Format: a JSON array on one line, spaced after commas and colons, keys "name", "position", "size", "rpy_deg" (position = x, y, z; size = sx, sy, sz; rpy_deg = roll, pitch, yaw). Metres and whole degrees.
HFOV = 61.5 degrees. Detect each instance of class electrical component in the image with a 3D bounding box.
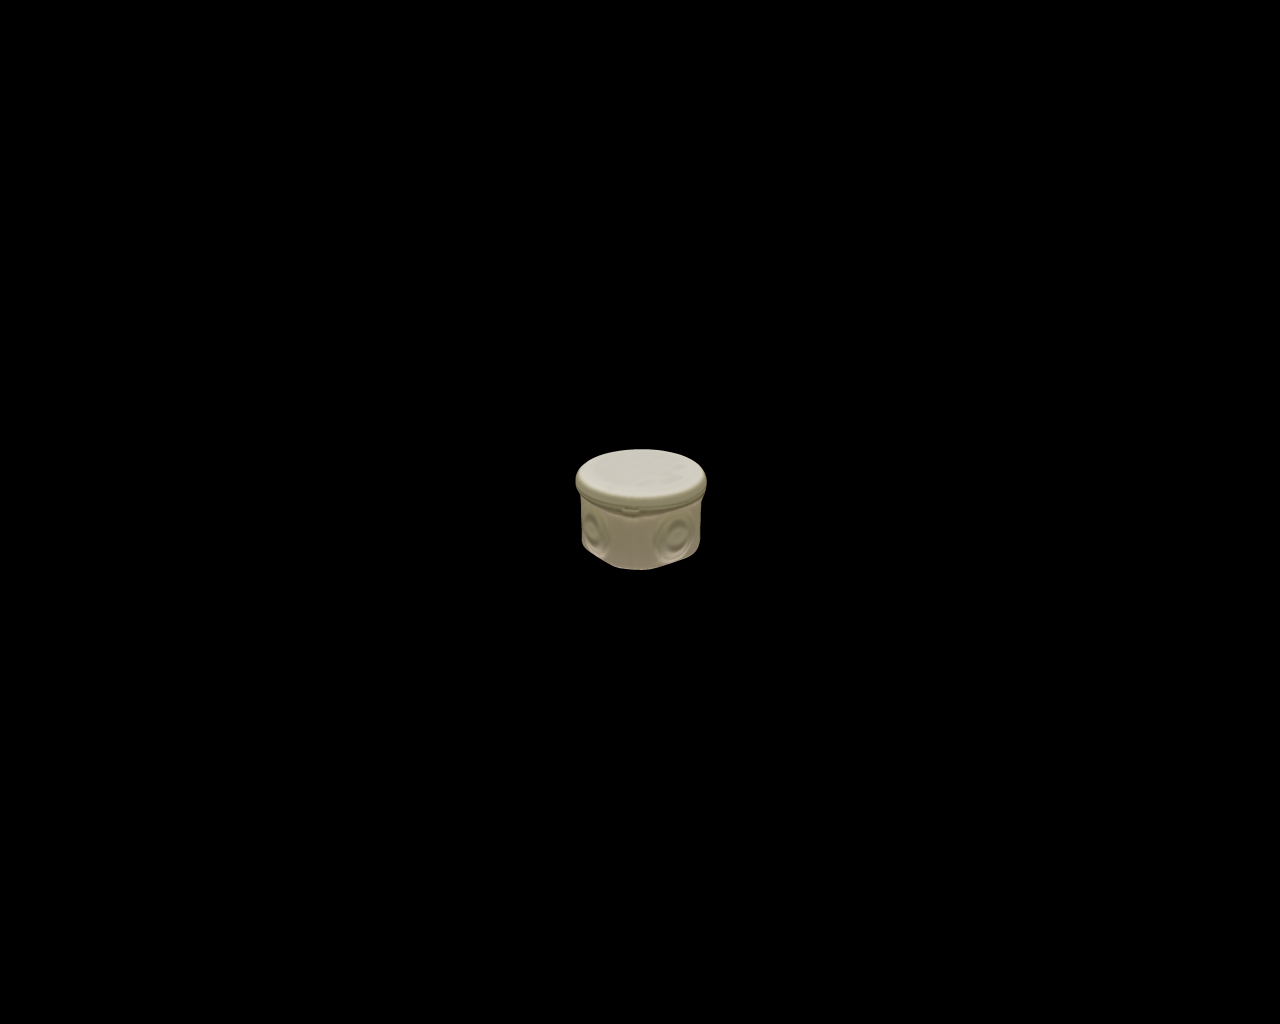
[{"name": "electrical component", "position": [0.001, -0.003, 0.650], "size": [0.080, 0.050, 0.080], "rpy_deg": [0, 24, 0]}]
